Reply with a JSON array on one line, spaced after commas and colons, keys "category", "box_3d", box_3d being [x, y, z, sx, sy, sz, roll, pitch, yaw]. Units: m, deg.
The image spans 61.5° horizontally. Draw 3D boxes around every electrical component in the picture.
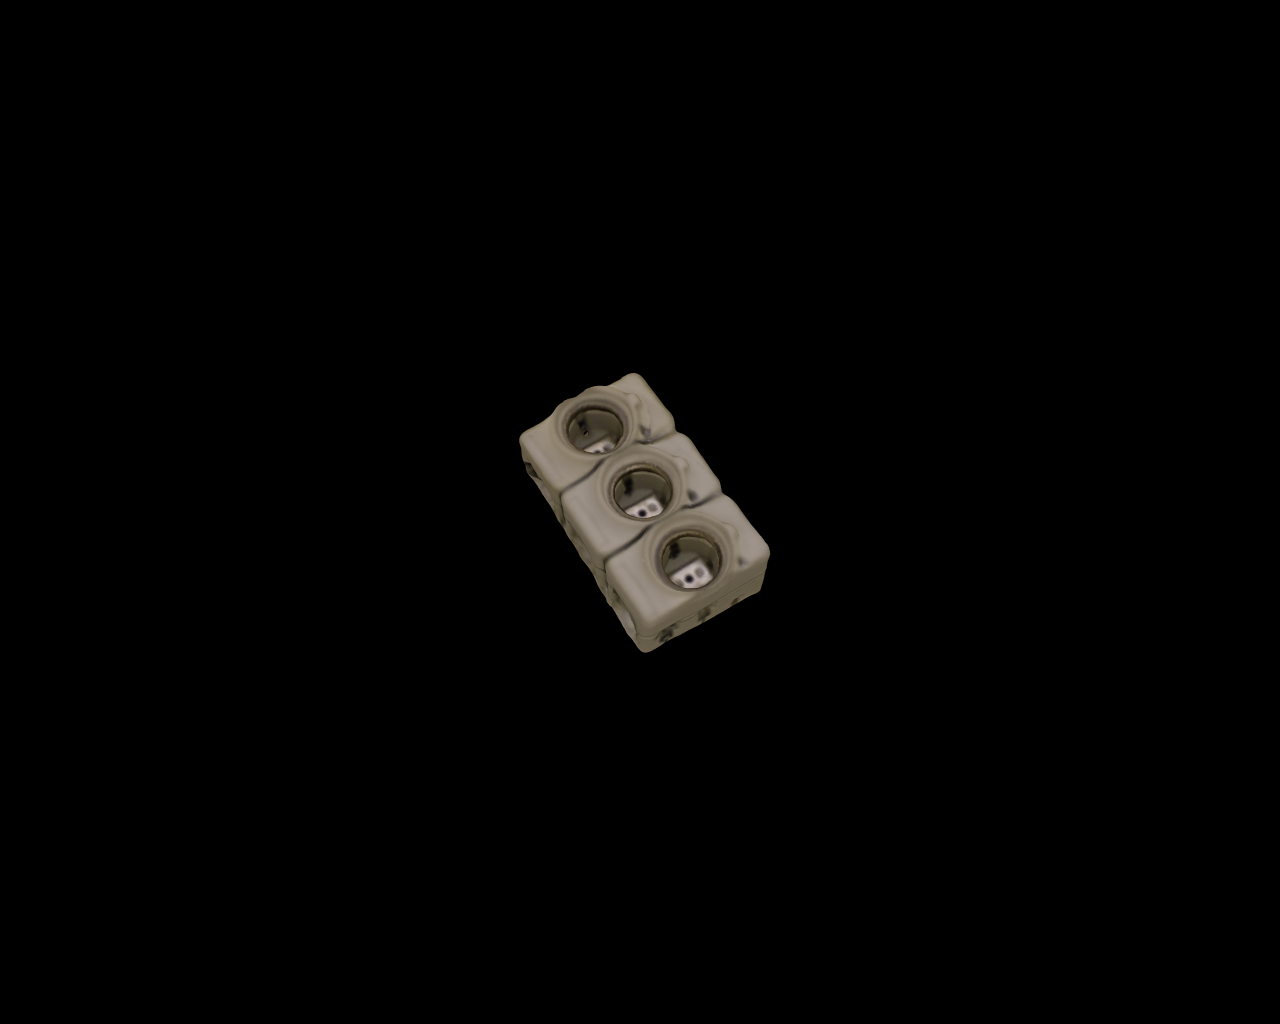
[{"category": "electrical component", "box_3d": [0.001, -0.003, 0.650, 0.089, 0.150, 0.061, -29, -24, -14]}]
